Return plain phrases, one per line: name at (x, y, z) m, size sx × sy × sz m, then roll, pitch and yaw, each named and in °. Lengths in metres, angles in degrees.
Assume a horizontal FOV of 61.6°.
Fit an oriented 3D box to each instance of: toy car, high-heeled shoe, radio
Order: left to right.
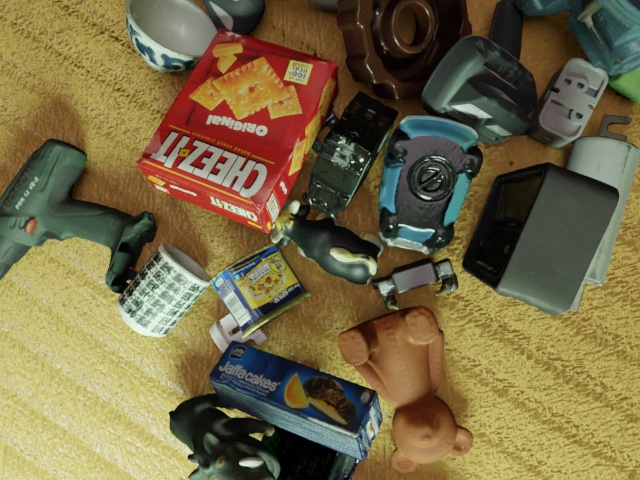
high-heeled shoe at (-0.175, -0.364, 0.711) m, size 0.249 × 0.086 × 0.145 m, roll 28°, pitch 106°, yaw 12°
toy car at (0.127, -0.069, 0.655) m, size 0.109 × 0.103 × 0.161 m, roll 11°, pitch 104°, yaw 4°
radio at (0.223, -0.005, 0.585) m, size 0.073 × 0.229 × 0.131 m, roll 22°, pitch 95°, yaw 6°

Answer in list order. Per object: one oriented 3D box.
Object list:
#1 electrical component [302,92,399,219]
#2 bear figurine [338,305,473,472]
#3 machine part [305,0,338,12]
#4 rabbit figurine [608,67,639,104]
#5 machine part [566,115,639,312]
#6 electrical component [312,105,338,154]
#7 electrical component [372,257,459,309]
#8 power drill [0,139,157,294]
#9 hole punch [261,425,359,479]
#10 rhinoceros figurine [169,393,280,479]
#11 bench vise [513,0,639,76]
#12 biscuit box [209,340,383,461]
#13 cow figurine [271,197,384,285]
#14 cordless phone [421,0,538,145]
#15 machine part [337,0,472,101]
electrical component at (0.039, -0.107, 0.650) m, size 0.058 × 0.134 × 0.114 m, roll 31°, pitch 134°, yaw 2°
bear figurine at (0.107, 0.183, 0.641) m, size 0.120 × 0.132 × 0.196 m, roll -17°, pitch 81°, yaw 9°
machine part at (-0.002, -0.403, 0.651) m, size 0.201 × 0.087 × 0.201 m, roll 15°, pitch 86°, yaw -21°
rabbit figurine at (0.462, -0.215, 0.643) m, size 0.170 × 0.121 × 0.159 m, roll 24°, pitch 83°, yaw -13°
machine part at (0.324, -0.034, 0.651) m, size 0.079 × 0.079 × 0.243 m, roll 15°, pitch 90°, yaw 5°
electrical component at (-0.011, -0.164, 0.711) m, size 0.063 × 0.021 × 0.094 m, roll -34°, pitch 85°, yaw 3°
electrical component at (0.117, 0.053, 0.665) m, size 0.102 × 0.078 × 0.045 m, roll -18°, pitch 89°, yaw 5°
power drill at (-0.336, -0.003, 0.713) m, size 0.207 × 0.086 × 0.232 m, roll 23°, pitch 88°, yaw 13°
hole punch at (-0.011, 0.268, 0.676) m, size 0.116 × 0.092 × 0.142 m, roll 24°, pitch 94°, yaw 36°
rhinoceros figurine at (-0.111, 0.244, 0.636) m, size 0.191 × 0.112 × 0.073 m, roll 23°, pitch 89°, yaw 46°
bench vise at (0.333, -0.312, 0.575) m, size 0.129 × 0.240 × 0.223 m, roll -5°, pitch 71°, yaw -26°
biscuit box at (-0.031, 0.182, 0.627) m, size 0.203 × 0.062 × 0.059 m, roll 13°, pitch 49°, yaw 26°
cow figurine at (-0.003, -0.001, 0.669) m, size 0.167 × 0.098 × 0.068 m, roll 27°, pitch 97°, yaw 5°
cordless phone at (0.202, -0.220, 0.643) m, size 0.146 × 0.089 × 0.184 m, roll 16°, pitch 79°, yaw -36°
machine part at (0.102, -0.257, 0.643) m, size 0.179 × 0.056 × 0.179 m, roll -10°, pitch 110°, yaw -28°
